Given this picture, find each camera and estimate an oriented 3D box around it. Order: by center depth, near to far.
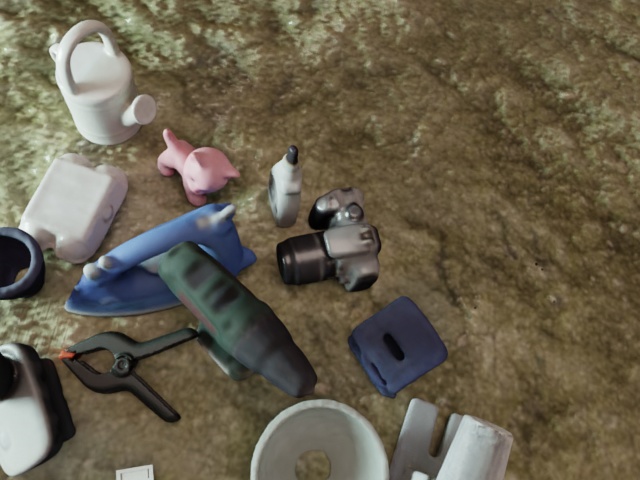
[{"bbox_3d":[0.007,0.003,0.807,0.137,0.100,0.143,-11,72,-13],"label":"camera"}]

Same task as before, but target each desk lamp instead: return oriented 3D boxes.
[{"bbox_3d":[0.146,0.287,0.665,0.118,0.213,0.203,21,68,-1],"label":"desk lamp"}]

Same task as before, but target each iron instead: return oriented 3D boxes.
[{"bbox_3d":[-0.215,0.024,0.740,0.259,0.141,0.118,-23,75,-16],"label":"iron"}]

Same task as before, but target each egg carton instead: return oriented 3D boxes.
[{"bbox_3d":[-0.334,-0.044,0.784,0.107,0.069,0.150,18,68,-2],"label":"egg carton"}]

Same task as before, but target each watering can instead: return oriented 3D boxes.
[{"bbox_3d":[-0.300,-0.219,0.787,0.173,0.194,0.101,16,68,-3],"label":"watering can"}]

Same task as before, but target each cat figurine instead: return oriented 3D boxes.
[{"bbox_3d":[-0.174,-0.108,0.808,0.127,0.117,0.067,42,69,7],"label":"cat figurine"}]

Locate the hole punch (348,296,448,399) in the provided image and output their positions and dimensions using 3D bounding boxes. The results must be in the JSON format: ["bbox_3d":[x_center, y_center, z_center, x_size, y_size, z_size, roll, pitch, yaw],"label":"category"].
[{"bbox_3d":[0.103,0.146,0.775,0.101,0.091,0.108,-31,78,-18],"label":"hole punch"}]

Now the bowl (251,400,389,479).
[{"bbox_3d":[-0.003,0.287,0.715,0.167,0.074,0.167,3,70,-8],"label":"bowl"}]

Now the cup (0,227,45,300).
[{"bbox_3d":[-0.396,0.052,0.725,0.091,0.095,0.118,29,68,2],"label":"cup"}]

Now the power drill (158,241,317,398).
[{"bbox_3d":[-0.099,0.108,0.692,0.229,0.208,0.076,44,70,8],"label":"power drill"}]

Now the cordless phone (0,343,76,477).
[{"bbox_3d":[-0.352,0.183,0.636,0.094,0.185,0.147,-26,76,-17],"label":"cordless phone"}]

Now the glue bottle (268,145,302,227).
[{"bbox_3d":[-0.045,-0.082,0.790,0.037,0.173,0.078,-9,71,-12],"label":"glue bottle"}]
